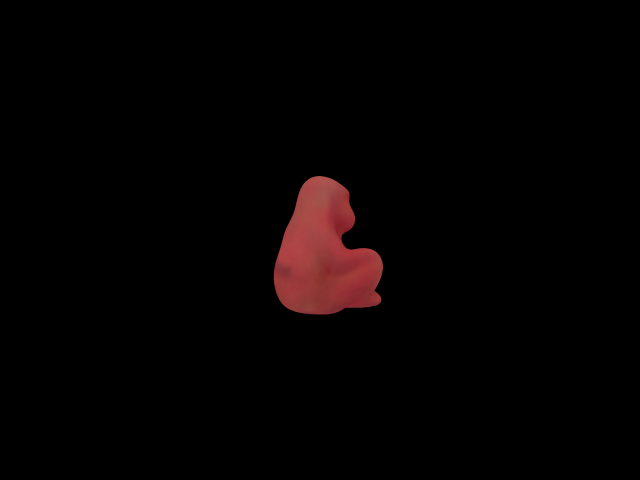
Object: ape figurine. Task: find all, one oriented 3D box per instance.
[{"bbox_3d":[0.004,0.001,0.400,0.076,0.092,0.077,-6,15,-22],"label":"ape figurine"}]
